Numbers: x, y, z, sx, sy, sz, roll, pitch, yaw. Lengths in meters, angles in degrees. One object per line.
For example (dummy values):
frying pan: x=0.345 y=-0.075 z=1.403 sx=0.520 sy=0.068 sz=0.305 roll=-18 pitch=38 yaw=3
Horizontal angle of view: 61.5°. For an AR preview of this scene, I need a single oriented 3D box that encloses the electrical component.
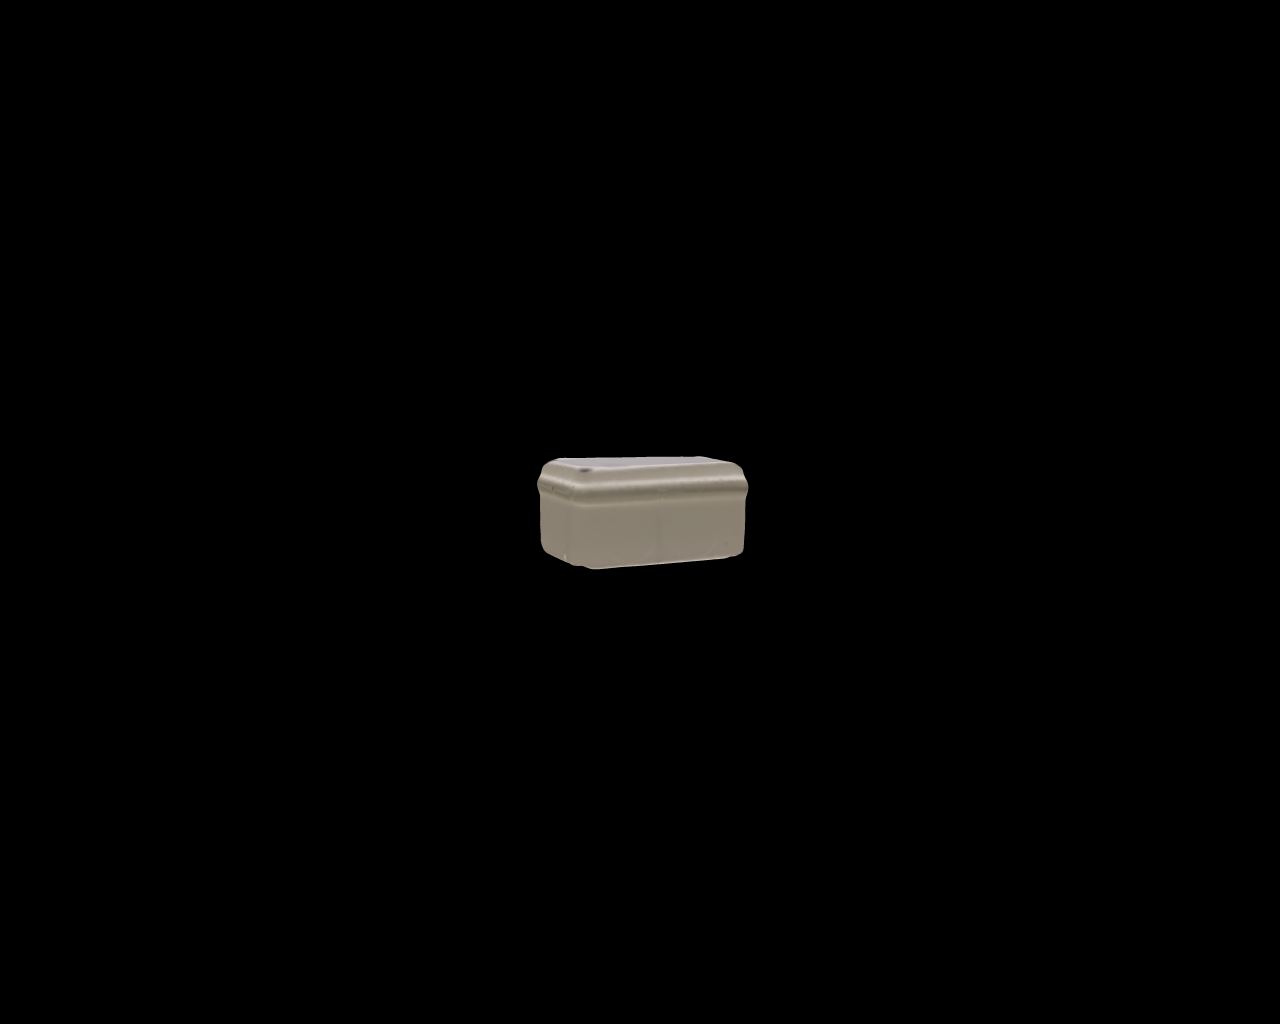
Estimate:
electrical component: x=0.001 y=-0.003 z=0.650 sx=0.113 sy=0.057 sz=0.078 roll=-3 pitch=8 yaw=-22
